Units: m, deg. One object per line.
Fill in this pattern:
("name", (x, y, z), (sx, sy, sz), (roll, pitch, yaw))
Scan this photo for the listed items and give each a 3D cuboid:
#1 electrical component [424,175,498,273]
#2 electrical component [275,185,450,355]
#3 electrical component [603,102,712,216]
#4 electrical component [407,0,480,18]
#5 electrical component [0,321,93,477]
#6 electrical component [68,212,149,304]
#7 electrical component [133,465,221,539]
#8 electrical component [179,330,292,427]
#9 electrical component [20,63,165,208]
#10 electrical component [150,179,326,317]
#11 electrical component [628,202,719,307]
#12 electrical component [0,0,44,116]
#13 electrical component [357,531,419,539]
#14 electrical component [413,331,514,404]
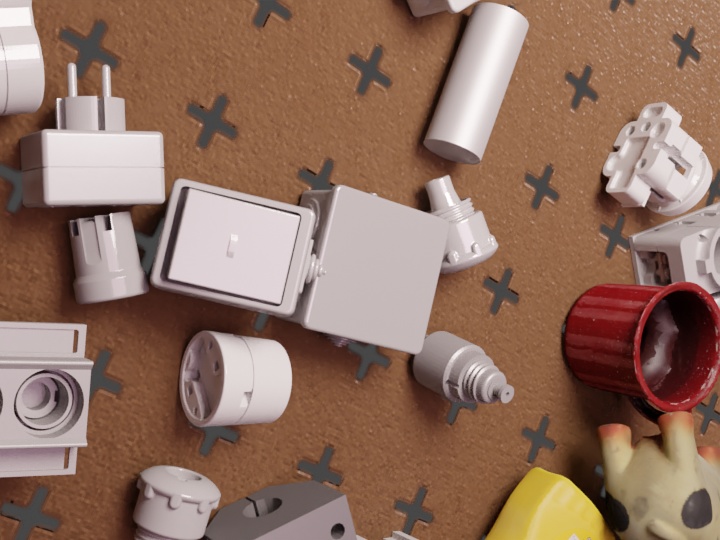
("electrical component", (0.061, -0.031, 0.717), (0.048, 0.048, 0.062), (-23, 96, -29))
("electrical component", (0.000, 0.000, 0.677), (0.100, 0.048, 0.099), (16, 85, -32))
("electrical component", (0.226, -0.077, 0.808), (0.057, 0.058, 0.078), (33, 76, -26))
("electrical component", (0.060, -0.222, 0.699), (0.100, 0.048, 0.099), (-36, 111, -25))
("electrical component", (-0.206, 0.063, 0.544), (0.121, 0.063, 0.078), (4, 91, -32))
("electrical component", (-0.140, -0.007, 0.595), (0.040, 0.040, 0.046), (-11, 94, -31))
("electrical component", (-0.111, 0.147, 0.621), (0.048, 0.048, 0.062), (16, 91, -32))
("electrical component", (-0.073, 0.065, 0.633), (0.047, 0.055, 0.055), (7, 90, -36))
("electrical component", (-0.146, -0.073, 0.582), (0.066, 0.047, 0.076), (-3, 93, -31))
("electrical component", (-0.065, -0.010, 0.608), (0.096, 0.061, 0.061), (13, 86, -7))
("electrical component", (0.312, 0.000, 0.864), (0.186, 0.060, 0.105), (-19, 103, -29))
("electrical component", (-0.207, -0.144, 0.535), (0.074, 0.052, 0.138), (-11, 99, -30))
("electrical component", (0.022, 0.223, 0.701), (0.050, 0.056, 0.089), (3, 91, -32))
("electrical component", (0.070, 0.069, 0.712), (0.040, 0.078, 0.040), (-15, 114, -35))
